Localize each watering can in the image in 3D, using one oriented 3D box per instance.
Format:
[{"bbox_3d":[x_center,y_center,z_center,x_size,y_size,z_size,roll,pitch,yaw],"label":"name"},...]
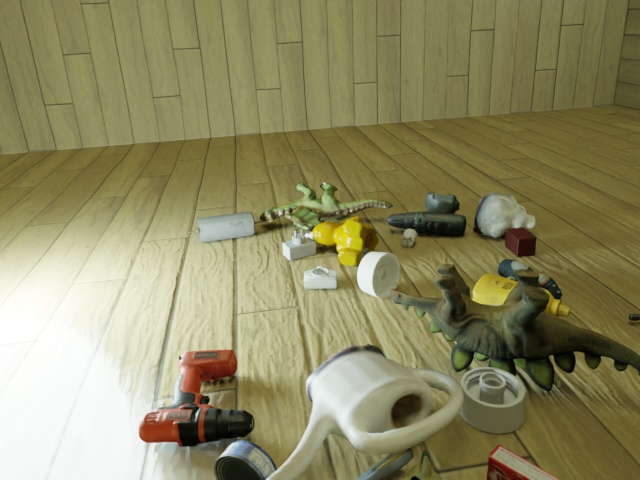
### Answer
[{"bbox_3d":[0.045,0.256,0.776,0.349,0.103,0.225,-13,14,-23],"label":"watering can"}]

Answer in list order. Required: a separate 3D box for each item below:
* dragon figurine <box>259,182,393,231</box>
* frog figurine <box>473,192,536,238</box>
[{"bbox_3d":[0.005,-0.081,1.610,0.410,0.120,0.248,3,30,20],"label":"dragon figurine"},{"bbox_3d":[0.536,-0.065,1.489,0.160,0.120,0.139,22,65,29],"label":"frog figurine"}]
